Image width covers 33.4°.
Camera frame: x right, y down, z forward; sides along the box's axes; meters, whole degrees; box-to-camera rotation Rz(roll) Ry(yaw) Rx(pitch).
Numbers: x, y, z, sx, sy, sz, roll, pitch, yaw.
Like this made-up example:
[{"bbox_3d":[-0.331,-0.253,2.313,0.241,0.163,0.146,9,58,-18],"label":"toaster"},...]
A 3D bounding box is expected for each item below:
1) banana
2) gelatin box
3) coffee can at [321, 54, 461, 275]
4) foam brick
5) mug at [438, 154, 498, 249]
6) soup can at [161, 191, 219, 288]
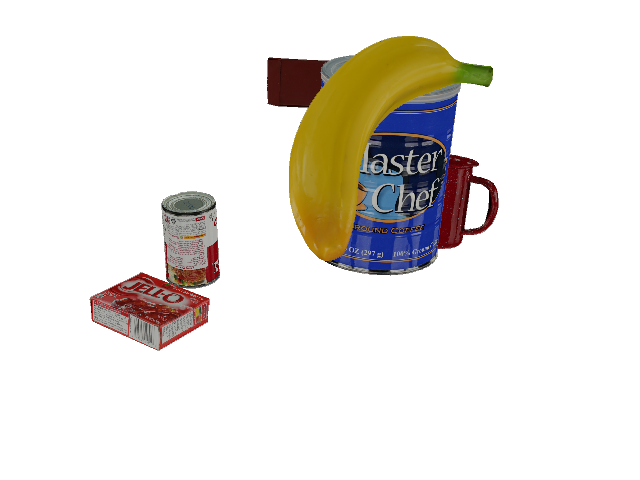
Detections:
[{"bbox_3d":[0.027,-0.064,0.574,0.070,0.037,0.197,24,47,20],"label":"banana"},{"bbox_3d":[-0.163,0.065,1.018,0.089,0.030,0.073,19,28,29],"label":"gelatin box"},{"bbox_3d":[0.046,-0.059,0.805,0.103,0.140,0.103,4,25,-2],"label":"coffee can"},{"bbox_3d":[-0.015,-0.171,1.162,0.078,0.051,0.053,0,11,-17],"label":"foam brick"},{"bbox_3d":[0.110,-0.038,1.009,0.117,0.081,0.093,10,12,18],"label":"mug"},{"bbox_3d":[-0.160,-0.002,1.315,0.068,0.102,0.068,0,26,0],"label":"soup can"}]
